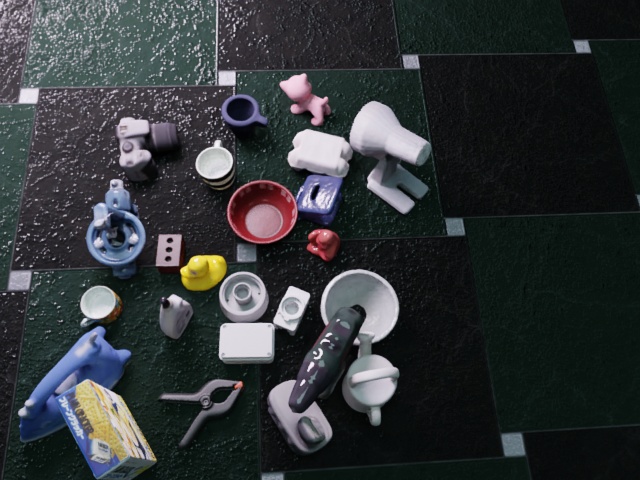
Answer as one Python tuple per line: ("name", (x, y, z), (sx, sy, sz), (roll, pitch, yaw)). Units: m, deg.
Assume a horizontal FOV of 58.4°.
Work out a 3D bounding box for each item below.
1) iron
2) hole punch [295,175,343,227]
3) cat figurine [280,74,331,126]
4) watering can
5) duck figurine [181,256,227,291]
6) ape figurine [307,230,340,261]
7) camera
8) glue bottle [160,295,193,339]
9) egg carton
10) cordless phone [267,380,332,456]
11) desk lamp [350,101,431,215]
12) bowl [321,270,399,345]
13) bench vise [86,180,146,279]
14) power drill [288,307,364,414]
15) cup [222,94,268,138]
("iron", (-0.502, 0.284, 1.114), (0.118, 0.141, 0.259), (37, 70, 12))
("hole punch", (-0.004, -0.097, 1.334), (0.101, 0.091, 0.109), (18, 67, 5))
("cat figurine", (-0.034, -0.362, 1.430), (0.127, 0.118, 0.067), (28, 68, 9))
("watering can", (0.097, 0.271, 1.127), (0.101, 0.194, 0.172), (-26, 71, -13))
("duck figurine", (-0.257, 0.062, 1.253), (0.105, 0.086, 0.077), (-24, 70, -13))
("ape figurine", (0.012, 0.005, 1.291), (0.076, 0.092, 0.077), (-16, 69, -10))
("camera", (-0.405, -0.230, 1.360), (0.137, 0.101, 0.143), (-10, 68, -7))
("glue bottle", (-0.301, 0.146, 1.167), (0.037, 0.173, 0.078), (24, 68, 7))
("egg carton", (0.002, -0.206, 1.392), (0.150, 0.069, 0.107), (13, 67, 2))
("cordless phone", (-0.039, 0.335, 1.097), (0.094, 0.185, 0.147), (-35, 73, -16))
("desk lamp", (0.167, -0.194, 1.319), (0.203, 0.213, 0.118), (38, 70, 12))
("bowl", (0.084, 0.153, 1.241), (0.167, 0.075, 0.167), (1, 67, -3))
("bench vise", (-0.448, -0.041, 1.213), (0.121, 0.220, 0.207), (-24, 70, -12))
("power drill", (0.008, 0.248, 1.124), (0.075, 0.208, 0.230), (28, 68, 9))
("cup", (-0.178, -0.289, 1.403), (0.117, 0.095, 0.092), (23, 68, 7))
